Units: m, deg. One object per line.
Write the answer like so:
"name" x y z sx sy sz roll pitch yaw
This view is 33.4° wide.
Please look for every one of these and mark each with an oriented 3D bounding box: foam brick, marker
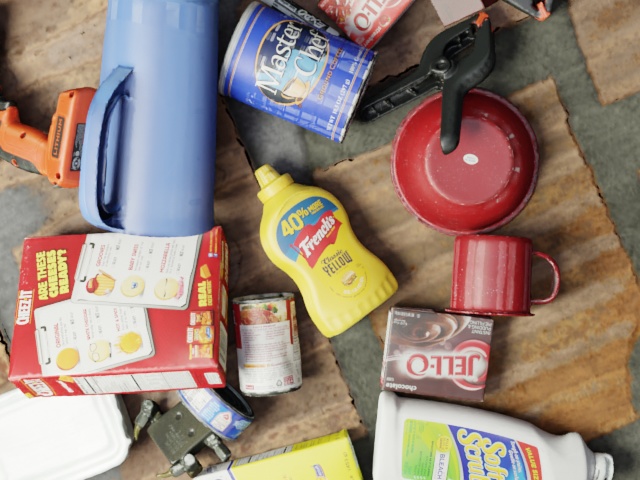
"foam brick" 0.141 -0.269 1.103 0.053 0.051 0.078 -20 102 35
"marker" -0.009 -0.232 1.144 0.121 0.020 0.020 34 94 1

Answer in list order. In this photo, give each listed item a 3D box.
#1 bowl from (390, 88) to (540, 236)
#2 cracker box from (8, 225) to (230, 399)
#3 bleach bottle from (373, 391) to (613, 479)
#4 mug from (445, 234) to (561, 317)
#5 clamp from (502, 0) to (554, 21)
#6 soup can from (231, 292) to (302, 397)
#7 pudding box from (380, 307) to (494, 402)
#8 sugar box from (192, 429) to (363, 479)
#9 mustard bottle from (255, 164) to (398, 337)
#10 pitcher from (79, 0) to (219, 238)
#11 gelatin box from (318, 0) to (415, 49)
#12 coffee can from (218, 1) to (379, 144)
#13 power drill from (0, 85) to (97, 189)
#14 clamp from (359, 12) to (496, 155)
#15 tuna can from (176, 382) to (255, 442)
"bowl" 0.155 -0.083 1.126 0.162 0.055 0.162 0 93 3
"cracker box" -0.203 0.076 1.114 0.214 0.072 0.164 -4 61 4
"bleach bottle" 0.185 0.224 1.138 0.251 0.068 0.102 5 94 0
"mug" 0.191 0.037 1.112 0.117 0.093 0.081 3 88 13
"clamp" 0.184 -0.325 1.120 0.165 0.036 0.210 -17 96 14
"soup can" -0.056 0.110 1.141 0.068 0.068 0.102 -5 93 3
"pudding box" 0.125 0.121 1.146 0.113 0.039 0.090 7 93 2
"sugar box" -0.041 0.275 1.160 0.176 0.048 0.093 -17 92 2
"mustard bottle" -0.007 0.001 1.134 0.096 0.058 0.191 -35 89 -17
"pitcher" -0.168 -0.127 1.062 0.144 0.149 0.243 1 106 -17
"gelatin box" 0.052 -0.252 1.114 0.073 0.030 0.089 45 129 -1
"coffee can" -0.022 -0.173 1.106 0.140 0.103 0.103 23 94 1
"power drill" -0.316 -0.138 1.118 0.188 0.057 0.184 15 103 26
"clamp" 0.134 -0.162 1.103 0.120 0.039 0.171 38 80 30
"tuna can" -0.111 0.173 1.138 0.086 0.086 0.034 42 93 0
